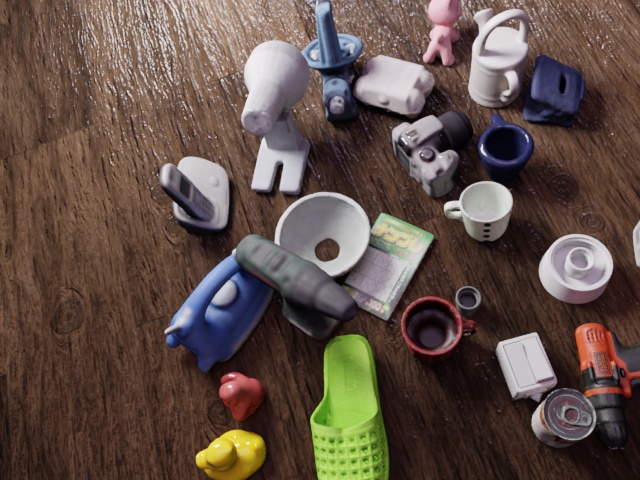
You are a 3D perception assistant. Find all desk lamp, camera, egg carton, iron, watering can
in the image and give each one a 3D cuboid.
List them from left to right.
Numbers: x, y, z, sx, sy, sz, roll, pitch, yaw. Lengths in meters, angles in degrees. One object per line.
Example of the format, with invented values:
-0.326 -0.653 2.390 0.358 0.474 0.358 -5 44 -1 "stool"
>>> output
-0.159 0.084 0.962 0.118 0.142 0.258 29 73 22 "iron"
-0.081 -0.223 1.056 0.117 0.214 0.203 3 65 12 "desk lamp"
0.145 -0.303 1.136 0.150 0.069 0.107 20 70 19 "egg carton"
0.218 -0.175 1.043 0.137 0.101 0.143 -31 63 -5 "camera"
0.326 -0.348 1.055 0.101 0.194 0.172 -35 64 -7 "watering can"

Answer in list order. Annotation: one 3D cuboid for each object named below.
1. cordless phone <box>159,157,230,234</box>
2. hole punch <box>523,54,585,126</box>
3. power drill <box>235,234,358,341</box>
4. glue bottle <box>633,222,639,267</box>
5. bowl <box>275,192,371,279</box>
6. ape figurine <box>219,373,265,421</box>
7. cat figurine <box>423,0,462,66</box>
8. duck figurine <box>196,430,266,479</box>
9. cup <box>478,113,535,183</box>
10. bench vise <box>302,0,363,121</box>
-0.234 -0.105 1.042 0.094 0.185 0.147 -9 63 6 "cordless phone"
0.437 -0.279 1.060 0.101 0.091 0.109 10 67 15 "hole punch"
-0.025 0.083 0.901 0.229 0.209 0.076 31 73 22 "power drill"
0.524 -0.021 0.873 0.037 0.173 0.078 4 65 12 "glue bottle"
0.009 0.004 1.008 0.167 0.075 0.167 -4 64 8 "bowl"
-0.131 0.244 0.907 0.076 0.092 0.078 -7 63 7 "ape figurine"
0.248 -0.439 1.156 0.067 0.118 0.128 8 66 14 "cat figurine"
-0.138 0.327 0.872 0.104 0.086 0.077 -17 63 2 "duck figurine"
0.322 -0.156 1.019 0.091 0.095 0.117 -12 63 4 "cup"
0.034 -0.349 1.093 0.121 0.220 0.207 -23 63 -1 "bench vise"
